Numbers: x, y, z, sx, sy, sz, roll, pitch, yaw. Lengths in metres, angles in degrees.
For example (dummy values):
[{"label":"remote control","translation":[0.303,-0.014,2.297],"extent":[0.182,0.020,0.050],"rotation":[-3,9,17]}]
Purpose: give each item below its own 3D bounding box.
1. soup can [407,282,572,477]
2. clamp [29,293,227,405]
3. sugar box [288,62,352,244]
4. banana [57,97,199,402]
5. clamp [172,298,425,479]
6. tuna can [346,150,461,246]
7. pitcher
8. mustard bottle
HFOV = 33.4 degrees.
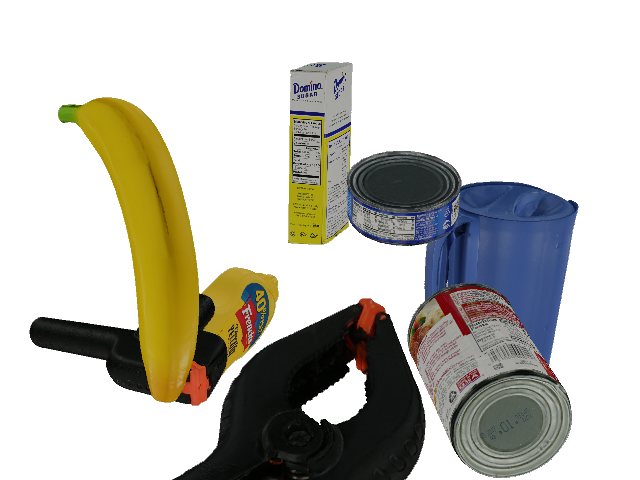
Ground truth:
[{"label":"soup can","translation":[0.093,0.076,0.602],"extent":[0.068,0.068,0.102],"rotation":[0,25,-9]},{"label":"clamp","translation":[-0.126,0.084,0.868],"extent":[0.164,0.036,0.210],"rotation":[-11,16,-32]},{"label":"sugar box","translation":[0.000,-0.091,1.091],"extent":[0.048,0.176,0.093],"rotation":[3,14,17]},{"label":"banana","translation":[-0.102,-0.008,0.620],"extent":[0.037,0.198,0.070],"rotation":[-8,-19,-35]},{"label":"clamp","translation":[-0.001,0.091,0.392],"extent":[0.120,0.039,0.171],"rotation":[26,50,18]},{"label":"tuna can","translation":[0.063,-0.032,0.806],"extent":[0.086,0.034,0.086],"rotation":[-1,34,0]},{"label":"pitcher","translation":[0.188,0.067,1.145],"extent":[0.149,0.243,0.145],"rotation":[5,20,9]},{"label":"mustard bottle","translation":[-0.096,0.082,1.102],"extent":[0.058,0.096,0.191],"rotation":[12,28,22]}]
